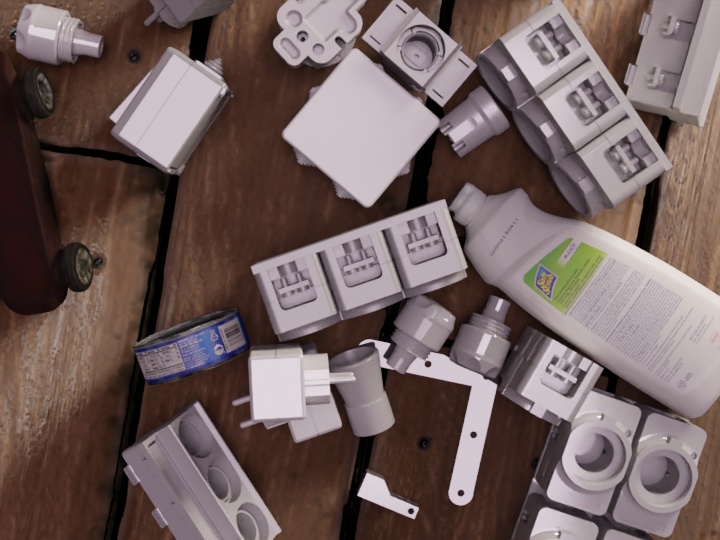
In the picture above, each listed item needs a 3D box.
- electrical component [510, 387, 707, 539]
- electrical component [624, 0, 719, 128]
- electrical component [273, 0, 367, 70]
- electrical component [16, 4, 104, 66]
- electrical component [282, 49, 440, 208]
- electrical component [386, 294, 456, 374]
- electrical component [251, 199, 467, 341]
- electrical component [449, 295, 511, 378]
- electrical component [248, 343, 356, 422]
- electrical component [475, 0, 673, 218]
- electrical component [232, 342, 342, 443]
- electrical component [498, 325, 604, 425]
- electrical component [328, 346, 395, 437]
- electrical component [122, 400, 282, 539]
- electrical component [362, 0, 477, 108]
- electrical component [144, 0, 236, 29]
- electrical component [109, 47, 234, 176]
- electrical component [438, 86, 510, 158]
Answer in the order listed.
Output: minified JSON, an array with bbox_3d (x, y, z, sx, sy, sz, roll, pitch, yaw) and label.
[{"bbox_3d":[0.190,0.195,0.855,0.105,0.060,0.186,19,92,-3],"label":"electrical component"},{"bbox_3d":[0.251,-0.180,0.834,0.063,0.079,0.121,17,93,19],"label":"electrical component"},{"bbox_3d":[-0.031,-0.188,0.829,0.078,0.057,0.058,-44,94,1],"label":"electrical component"},{"bbox_3d":[-0.230,-0.179,0.830,0.062,0.043,0.043,12,93,-4],"label":"electrical component"},{"bbox_3d":[0.000,-0.109,0.838,0.100,0.048,0.099,40,91,-3],"label":"electrical component"},{"bbox_3d":[0.045,0.052,0.851,0.043,0.043,0.062,33,93,-3],"label":"electrical component"},{"bbox_3d":[0.000,0.000,0.824,0.150,0.089,0.061,-19,93,-1],"label":"electrical component"},{"bbox_3d":[0.100,0.051,0.853,0.043,0.043,0.062,23,86,-3],"label":"electrical component"},{"bbox_3d":[-0.042,0.081,0.790,0.077,0.066,0.047,-3,94,-4],"label":"electrical component"},{"bbox_3d":[0.157,-0.119,0.821,0.062,0.089,0.150,-35,93,-3],"label":"electrical component"},{"bbox_3d":[-0.061,0.102,0.848,0.077,0.047,0.065,-19,94,-2],"label":"electrical component"},{"bbox_3d":[0.144,0.082,0.833,0.050,0.089,0.055,30,92,-3],"label":"electrical component"},{"bbox_3d":[0.003,0.098,0.852,0.044,0.044,0.065,-18,103,-1],"label":"electrical component"},{"bbox_3d":[-0.126,0.174,0.839,0.063,0.079,0.121,-30,94,29],"label":"electrical component"},{"bbox_3d":[0.045,-0.166,0.829,0.081,0.064,0.042,41,92,-3],"label":"electrical component"},{"bbox_3d":[-0.135,-0.212,0.825,0.077,0.066,0.047,-33,94,29],"label":"electrical component"},{"bbox_3d":[-0.142,-0.128,0.826,0.061,0.061,0.096,35,91,-3],"label":"electrical component"},{"bbox_3d":[0.088,-0.115,0.846,0.046,0.040,0.040,-36,94,6],"label":"electrical component"}]
